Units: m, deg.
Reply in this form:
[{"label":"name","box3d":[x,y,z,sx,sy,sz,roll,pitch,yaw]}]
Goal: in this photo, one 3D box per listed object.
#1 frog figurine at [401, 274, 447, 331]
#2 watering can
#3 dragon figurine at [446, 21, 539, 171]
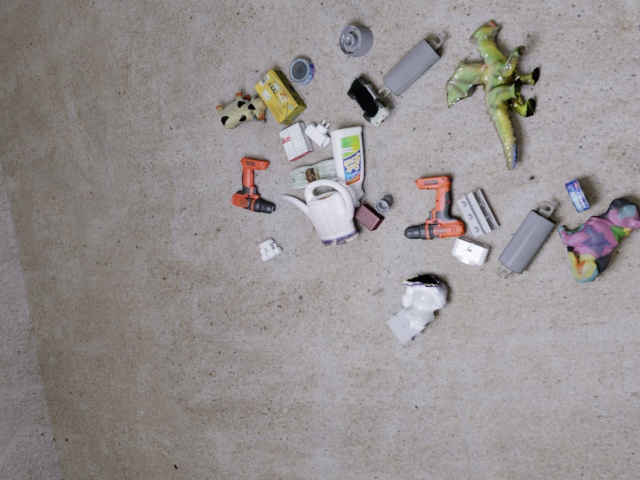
[{"label":"frog figurine","box3d":[0.314,0.188,1.549,0.137,0.124,0.157,-3,106,14]},{"label":"watering can","box3d":[0.005,-0.085,1.690,0.346,0.105,0.223,-8,107,54]},{"label":"dragon figurine","box3d":[0.466,-0.411,1.446,0.244,0.122,0.408,15,99,44]}]
